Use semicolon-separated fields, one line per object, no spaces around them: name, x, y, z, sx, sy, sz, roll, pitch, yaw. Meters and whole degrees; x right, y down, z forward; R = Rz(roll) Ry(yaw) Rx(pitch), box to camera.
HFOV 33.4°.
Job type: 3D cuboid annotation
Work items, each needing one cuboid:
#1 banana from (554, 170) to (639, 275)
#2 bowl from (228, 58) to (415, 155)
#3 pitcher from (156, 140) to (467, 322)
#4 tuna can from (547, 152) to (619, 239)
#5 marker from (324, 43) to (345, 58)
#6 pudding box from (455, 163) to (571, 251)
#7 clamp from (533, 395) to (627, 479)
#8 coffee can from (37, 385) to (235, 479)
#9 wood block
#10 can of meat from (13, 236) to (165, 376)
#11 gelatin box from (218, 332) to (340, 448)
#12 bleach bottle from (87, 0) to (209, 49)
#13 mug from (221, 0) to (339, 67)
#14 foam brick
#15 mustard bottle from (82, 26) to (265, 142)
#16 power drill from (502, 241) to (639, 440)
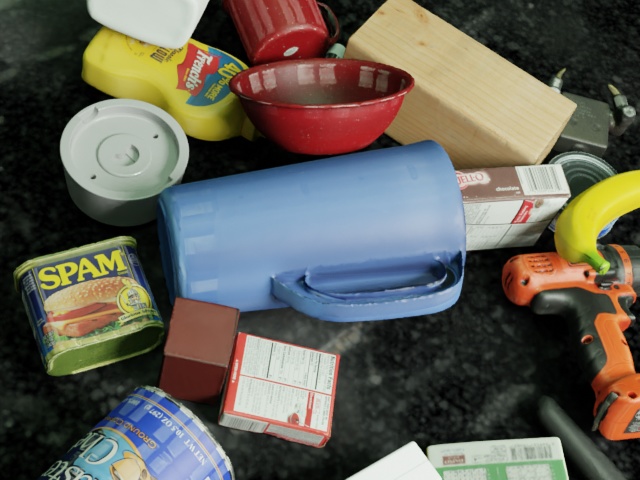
banana;0.260;-0.023;0.960;0.070;0.037;0.197;28;42;23
bowl;0.002;-0.114;0.932;0.162;0.055;0.162;-1;24;0
pitcher;-0.006;0.001;0.883;0.242;0.149;0.145;-8;87;-13
tuna can;0.249;-0.043;1.026;0.086;0.034;0.086;6;57;-9
marker;-0.003;-0.148;1.048;0.020;0.020;0.121;24;56;3
pudding box;0.156;-0.027;0.961;0.113;0.090;0.039;-3;60;-15
clamp;0.254;0.216;0.856;0.164;0.036;0.210;10;53;-6
coffee can;-0.144;0.186;0.748;0.103;0.103;0.140;39;58;13
wood block;0.125;-0.133;1.023;0.206;0.091;0.090;35;57;10
can of meat;-0.183;0.054;0.854;0.102;0.057;0.084;-15;65;-21
gelatin box;-0.032;0.121;0.859;0.089;0.030;0.073;14;55;-8
bleach bottle;-0.147;-0.275;1.038;0.102;0.068;0.250;21;34;-10
mug;-0.031;-0.213;1.048;0.117;0.093;0.081;-2;61;-38
foam brick;-0.097;0.089;0.837;0.051;0.078;0.053;13;55;-6
mustard bottle;-0.118;-0.144;0.995;0.191;0.058;0.096;29;50;6
power drill;0.269;0.078;0.921;0.184;0.057;0.188;-5;44;-16
